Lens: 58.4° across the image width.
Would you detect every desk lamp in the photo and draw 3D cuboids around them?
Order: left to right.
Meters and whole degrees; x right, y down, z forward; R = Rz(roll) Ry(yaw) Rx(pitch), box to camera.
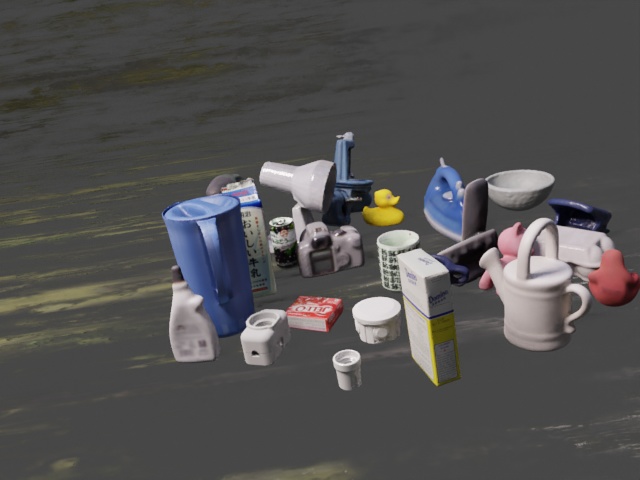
[{"bbox_3d":[-0.053,-0.081,1.333,0.202,0.214,0.118,-1,23,17],"label":"desk lamp"}]

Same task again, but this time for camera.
[{"bbox_3d":[0.011,0.004,1.248,0.143,0.101,0.136,-12,22,-8],"label":"camera"}]

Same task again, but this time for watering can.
[{"bbox_3d":[0.321,0.060,0.867,0.172,0.194,0.101,5,25,30],"label":"watering can"}]

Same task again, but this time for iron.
[{"bbox_3d":[0.315,-0.099,1.341,0.118,0.141,0.258,-8,21,0],"label":"iron"}]

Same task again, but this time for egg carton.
[{"bbox_3d":[0.470,0.024,1.074,0.149,0.069,0.107,13,30,43],"label":"egg carton"}]

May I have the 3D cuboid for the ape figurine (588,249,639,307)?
[{"bbox_3d":[0.487,0.058,0.950,0.077,0.092,0.076,9,27,37],"label":"ape figurine"}]

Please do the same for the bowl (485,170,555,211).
[{"bbox_3d":[0.489,-0.116,1.411,0.167,0.075,0.167,-7,22,3],"label":"bowl"}]

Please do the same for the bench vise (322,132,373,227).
[{"bbox_3d":[0.066,-0.154,1.463,0.121,0.220,0.208,-1,23,19],"label":"bench vise"}]

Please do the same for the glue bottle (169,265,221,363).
[{"bbox_3d":[-0.216,0.121,0.939,0.078,0.173,0.037,-5,22,9],"label":"glue bottle"}]

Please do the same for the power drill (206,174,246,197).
[{"bbox_3d":[-0.204,-0.057,1.334,0.075,0.209,0.229,-7,22,4],"label":"power drill"}]

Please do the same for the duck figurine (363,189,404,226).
[{"bbox_3d":[0.157,-0.084,1.438,0.104,0.086,0.077,-2,23,17],"label":"duck figurine"}]

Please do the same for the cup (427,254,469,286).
[{"bbox_3d":[0.200,0.083,0.989,0.117,0.095,0.092,1,23,22],"label":"cup"}]

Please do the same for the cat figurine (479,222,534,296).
[{"bbox_3d":[0.347,0.025,1.050,0.128,0.118,0.067,-25,27,-36],"label":"cat figurine"}]

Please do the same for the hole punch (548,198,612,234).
[{"bbox_3d":[0.545,-0.053,1.209,0.101,0.091,0.108,-22,25,-31],"label":"hole punch"}]

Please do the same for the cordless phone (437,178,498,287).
[{"bbox_3d":[0.271,-0.018,1.094,0.148,0.185,0.093,-22,25,-31],"label":"cordless phone"}]
